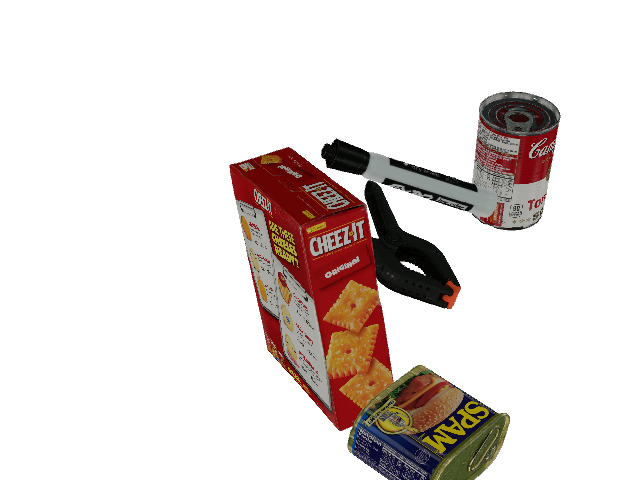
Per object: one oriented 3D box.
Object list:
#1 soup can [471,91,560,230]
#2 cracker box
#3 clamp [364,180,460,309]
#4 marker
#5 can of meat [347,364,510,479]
[{"bbox_3d":[0.166,-0.068,0.927,0.068,0.102,0.068,1,37,-1],"label":"soup can"},{"bbox_3d":[-0.006,0.041,0.981,0.072,0.214,0.164,-20,30,-19],"label":"cracker box"},{"bbox_3d":[0.070,0.011,1.242,0.164,0.036,0.210,-20,51,-38],"label":"clamp"},{"bbox_3d":[0.057,-0.040,0.679,0.121,0.020,0.020,17,-6,-19],"label":"marker"},{"bbox_3d":[0.084,0.151,0.832,0.084,0.057,0.101,31,40,30],"label":"can of meat"}]
